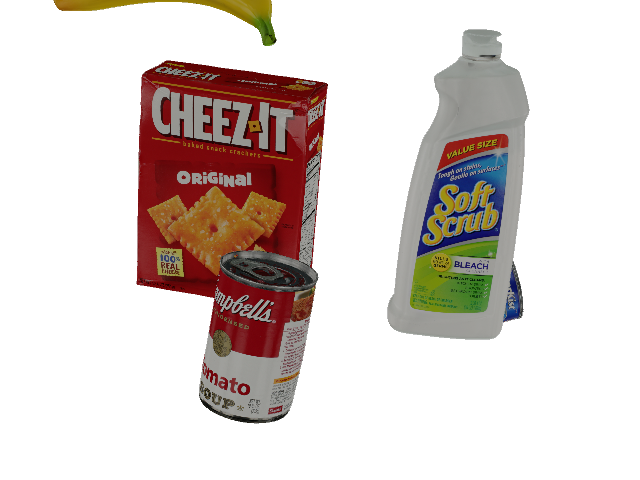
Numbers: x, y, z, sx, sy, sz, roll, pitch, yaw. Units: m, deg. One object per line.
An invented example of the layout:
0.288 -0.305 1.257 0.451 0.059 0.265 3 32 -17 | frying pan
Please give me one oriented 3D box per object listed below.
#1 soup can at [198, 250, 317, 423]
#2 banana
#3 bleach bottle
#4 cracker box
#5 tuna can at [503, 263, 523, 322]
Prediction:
-0.044 0.066 0.737 0.068 0.102 0.068 10 17 -3 | soup can
-0.120 -0.205 0.873 0.198 0.069 0.037 11 -41 16 | banana
0.113 -0.045 0.874 0.102 0.251 0.068 5 21 7 | bleach bottle
-0.087 -0.050 1.014 0.164 0.214 0.072 10 22 11 | cracker box
0.172 0.041 1.067 0.033 0.086 0.086 -15 1 -4 | tuna can
